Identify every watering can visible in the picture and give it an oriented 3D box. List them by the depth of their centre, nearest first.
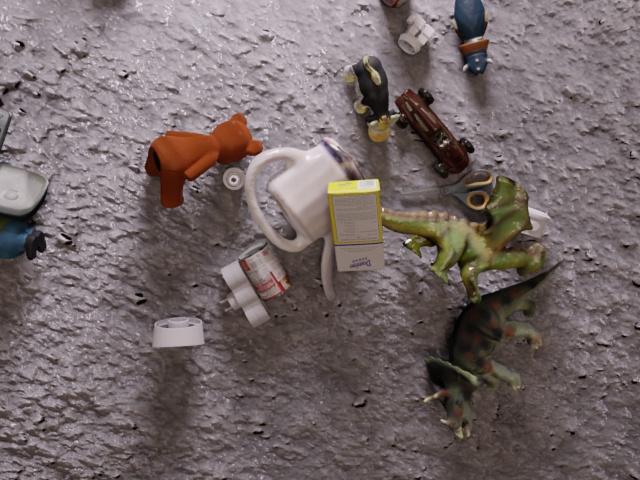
[{"bbox_3d":[0.003,-0.051,1.014,0.225,0.105,0.342,-38,117,-4],"label":"watering can"}]

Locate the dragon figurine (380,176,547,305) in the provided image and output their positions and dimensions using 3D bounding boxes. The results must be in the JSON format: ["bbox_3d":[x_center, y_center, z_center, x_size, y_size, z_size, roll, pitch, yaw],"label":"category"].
[{"bbox_3d":[0.294,-0.028,1.013,0.406,0.124,0.241,37,103,-22],"label":"dragon figurine"}]
